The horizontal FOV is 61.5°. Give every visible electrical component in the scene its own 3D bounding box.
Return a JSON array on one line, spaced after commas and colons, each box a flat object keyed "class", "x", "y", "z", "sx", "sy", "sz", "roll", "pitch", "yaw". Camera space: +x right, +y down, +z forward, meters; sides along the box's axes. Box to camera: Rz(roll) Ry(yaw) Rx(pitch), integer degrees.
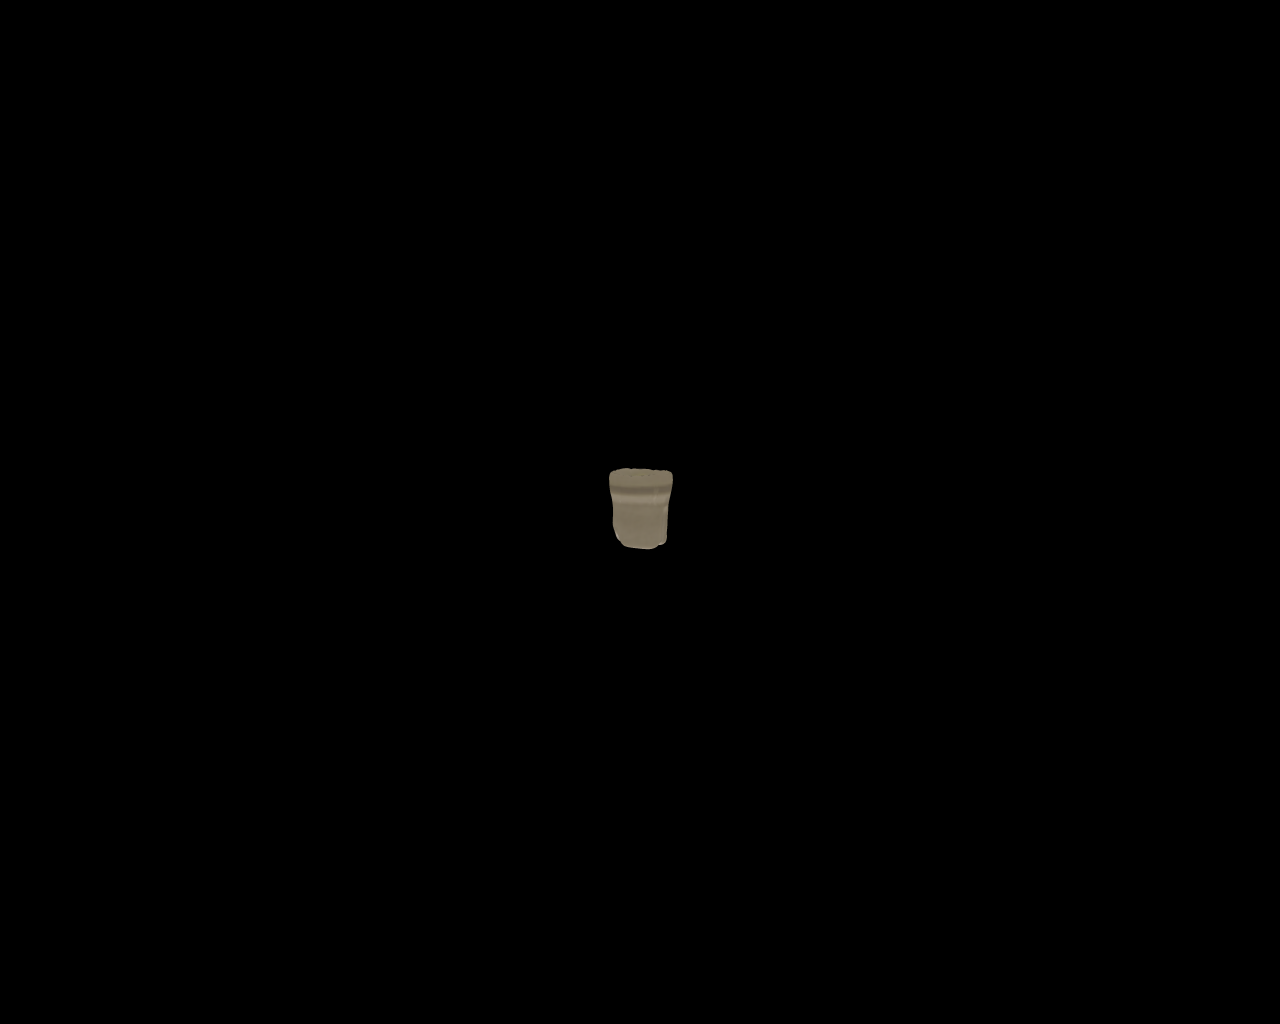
[{"class": "electrical component", "x": 0.001, "y": -0.003, "z": 0.650, "sx": 0.040, "sy": 0.046, "sz": 0.040, "roll": 0, "pitch": 7, "yaw": 0}]
